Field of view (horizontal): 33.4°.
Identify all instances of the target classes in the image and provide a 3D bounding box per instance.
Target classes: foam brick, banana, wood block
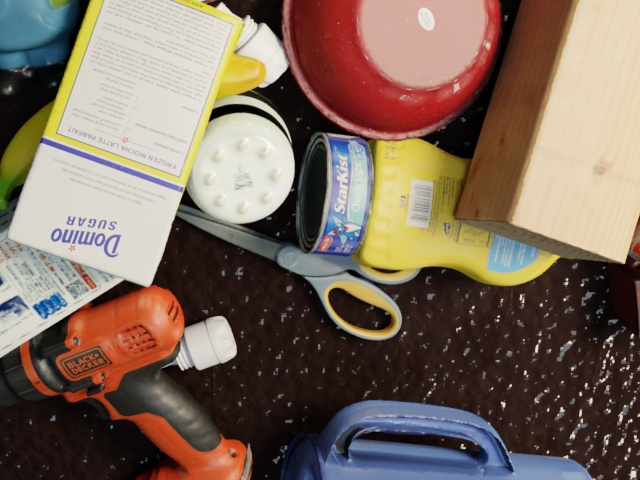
[{"bbox_3d":[0.273,0.036,0.836,0.078,0.053,0.051,-13,112,-6],"label":"foam brick"},{"bbox_3d":[-0.133,-0.084,0.712,0.197,0.070,0.037,-29,149,-6],"label":"banana"},{"bbox_3d":[0.174,-0.097,0.715,0.090,0.090,0.206,18,88,-16],"label":"wood block"}]

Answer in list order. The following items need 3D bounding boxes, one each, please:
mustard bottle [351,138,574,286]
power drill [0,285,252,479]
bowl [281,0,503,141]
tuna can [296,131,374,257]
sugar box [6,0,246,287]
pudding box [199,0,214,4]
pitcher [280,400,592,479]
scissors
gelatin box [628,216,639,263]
[{"bbox_3d":[0.121,-0.016,0.783,0.191,0.058,0.096,8,86,-14],"label":"mustard bottle"},{"bbox_3d":[-0.150,0.132,0.781,0.185,0.057,0.187,-21,119,19],"label":"power drill"},{"bbox_3d":[0.059,-0.145,0.708,0.162,0.055,0.162,-2,99,-16],"label":"bowl"},{"bbox_3d":[0.009,-0.031,0.744,0.033,0.086,0.086,5,109,-14],"label":"tuna can"},{"bbox_3d":[-0.119,-0.068,0.660,0.093,0.048,0.176,20,91,-8],"label":"sugar box"},{"bbox_3d":[-0.102,-0.203,0.686,0.090,0.039,0.113,-20,115,-3],"label":"pudding box"},{"bbox_3d":[0.095,0.212,0.831,0.242,0.149,0.145,5,68,-16],"label":"pitcher"},{"bbox_3d":[-0.005,0.001,0.792,0.201,0.016,0.096,39,98,-21],"label":"scissors"},{"bbox_3d":[0.270,-0.017,0.803,0.089,0.073,0.030,-42,112,6],"label":"gelatin box"}]
